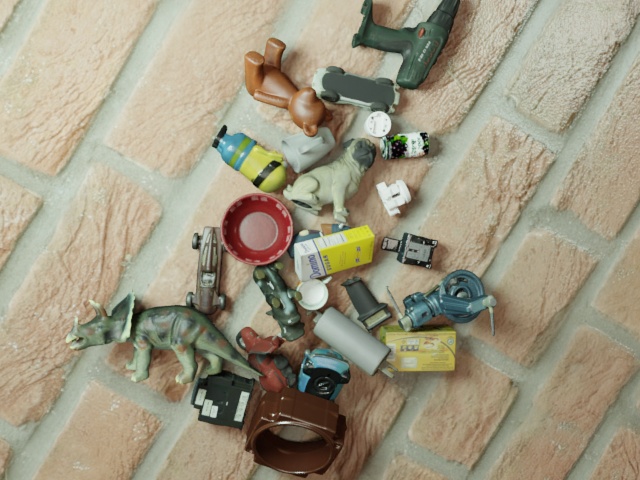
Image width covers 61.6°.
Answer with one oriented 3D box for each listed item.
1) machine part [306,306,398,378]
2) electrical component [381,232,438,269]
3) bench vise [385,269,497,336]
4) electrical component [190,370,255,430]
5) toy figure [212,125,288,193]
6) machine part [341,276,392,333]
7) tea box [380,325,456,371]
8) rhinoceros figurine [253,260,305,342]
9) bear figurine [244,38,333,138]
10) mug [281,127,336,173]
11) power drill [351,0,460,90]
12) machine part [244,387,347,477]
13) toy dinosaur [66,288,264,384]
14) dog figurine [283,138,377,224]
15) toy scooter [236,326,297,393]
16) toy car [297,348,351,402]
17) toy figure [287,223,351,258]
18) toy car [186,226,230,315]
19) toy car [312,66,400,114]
[{"bbox_3d":[0.072,0.228,1.217,0.243,0.079,0.079,34,92,18],"label":"machine part"},{"bbox_3d":[0.207,0.019,1.255,0.119,0.048,0.074,16,93,-8],"label":"electrical component"},{"bbox_3d":[0.289,0.138,1.188,0.224,0.241,0.128,-15,93,-20],"label":"bench vise"},{"bbox_3d":[-0.228,0.363,1.241,0.134,0.058,0.114,17,92,-6],"label":"electrical component"},{"bbox_3d":[-0.155,-0.175,1.185,0.180,0.082,0.089,30,89,-9],"label":"toy figure"},{"bbox_3d":[0.107,0.145,1.263,0.084,0.039,0.138,-35,99,7],"label":"machine part"},{"bbox_3d":[0.229,0.253,1.268,0.170,0.068,0.098,2,96,-6],"label":"tea box"},{"bbox_3d":[-0.094,0.138,1.209,0.073,0.112,0.190,-25,84,-30],"label":"rhinoceros figurine"},{"bbox_3d":[-0.062,-0.317,1.142,0.196,0.131,0.120,33,51,13],"label":"bear figurine"},{"bbox_3d":[-0.019,-0.210,1.186,0.107,0.109,0.080,-30,92,-15],"label":"mug"},{"bbox_3d":[0.185,-0.468,1.196,0.207,0.086,0.232,18,96,-14],"label":"power drill"},{"bbox_3d":[-0.056,0.437,1.209,0.201,0.087,0.201,21,122,-7],"label":"machine part"},{"bbox_3d":[-0.324,0.207,1.180,0.405,0.131,0.192,1,97,-5],"label":"toy dinosaur"},{"bbox_3d":[0.025,-0.153,1.206,0.172,0.121,0.190,20,79,-9],"label":"dog figurine"},{"bbox_3d":[-0.108,0.267,1.205,0.075,0.135,0.183,-37,96,-41],"label":"toy scooter"},{"bbox_3d":[0.006,0.306,1.234,0.109,0.103,0.161,15,118,-4],"label":"toy car"},{"bbox_3d":[-0.002,-0.004,1.227,0.154,0.064,0.058,-20,63,-7],"label":"toy figure"},{"bbox_3d":[-0.251,0.071,1.215,0.089,0.053,0.202,7,96,-3],"label":"toy car"},{"bbox_3d":[0.082,-0.335,1.205,0.202,0.056,0.073,11,88,-8],"label":"toy car"}]
